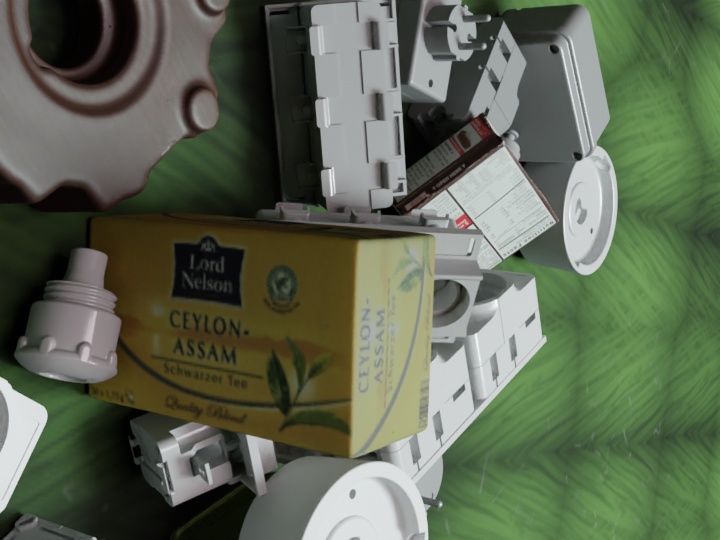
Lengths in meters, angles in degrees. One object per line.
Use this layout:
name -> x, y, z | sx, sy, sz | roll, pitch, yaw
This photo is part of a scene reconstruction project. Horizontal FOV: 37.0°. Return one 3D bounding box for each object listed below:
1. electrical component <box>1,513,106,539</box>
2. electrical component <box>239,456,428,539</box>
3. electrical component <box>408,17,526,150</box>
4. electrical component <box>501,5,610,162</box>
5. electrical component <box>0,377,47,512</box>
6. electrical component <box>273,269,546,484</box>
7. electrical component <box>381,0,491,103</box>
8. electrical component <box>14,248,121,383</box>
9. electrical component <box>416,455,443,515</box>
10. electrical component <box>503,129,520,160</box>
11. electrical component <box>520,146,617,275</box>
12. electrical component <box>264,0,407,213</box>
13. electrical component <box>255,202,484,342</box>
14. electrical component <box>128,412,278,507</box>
electrical component -> -0.155, 0.170, 0.491 | 0.096, 0.062, 0.061 | -45, 130, -41
electrical component -> -0.019, 0.153, 0.585 | 0.108, 0.060, 0.108 | -5, 97, -48
electrical component -> 0.081, -0.130, 0.785 | 0.055, 0.050, 0.089 | 47, 58, -47
electrical component -> 0.145, -0.145, 0.849 | 0.057, 0.078, 0.113 | -53, 135, -40
electrical component -> -0.213, 0.061, 0.393 | 0.186, 0.060, 0.105 | 45, 60, -48
electrical component -> 0.029, 0.056, 0.694 | 0.186, 0.105, 0.060 | -37, 124, -46
electrical component -> 0.052, -0.158, 0.718 | 0.047, 0.076, 0.083 | 15, 84, -54
electrical component -> -0.135, 0.021, 0.512 | 0.048, 0.048, 0.062 | 28, 65, -53
electrical component -> 0.019, 0.153, 0.723 | 0.138, 0.074, 0.052 | -15, 108, -53
electrical component -> 0.106, -0.075, 0.837 | 0.040, 0.040, 0.078 | 50, 56, -46
electrical component -> 0.169, -0.052, 0.913 | 0.108, 0.060, 0.108 | -13, 106, -53
electrical component -> -0.010, -0.098, 0.640 | 0.079, 0.063, 0.121 | -8, 105, -12
electrical component -> 0.000, 0.000, 0.611 | 0.063, 0.121, 0.078 | -103, -160, -51
electrical component -> -0.085, 0.091, 0.573 | 0.064, 0.081, 0.042 | -19, 112, -28
